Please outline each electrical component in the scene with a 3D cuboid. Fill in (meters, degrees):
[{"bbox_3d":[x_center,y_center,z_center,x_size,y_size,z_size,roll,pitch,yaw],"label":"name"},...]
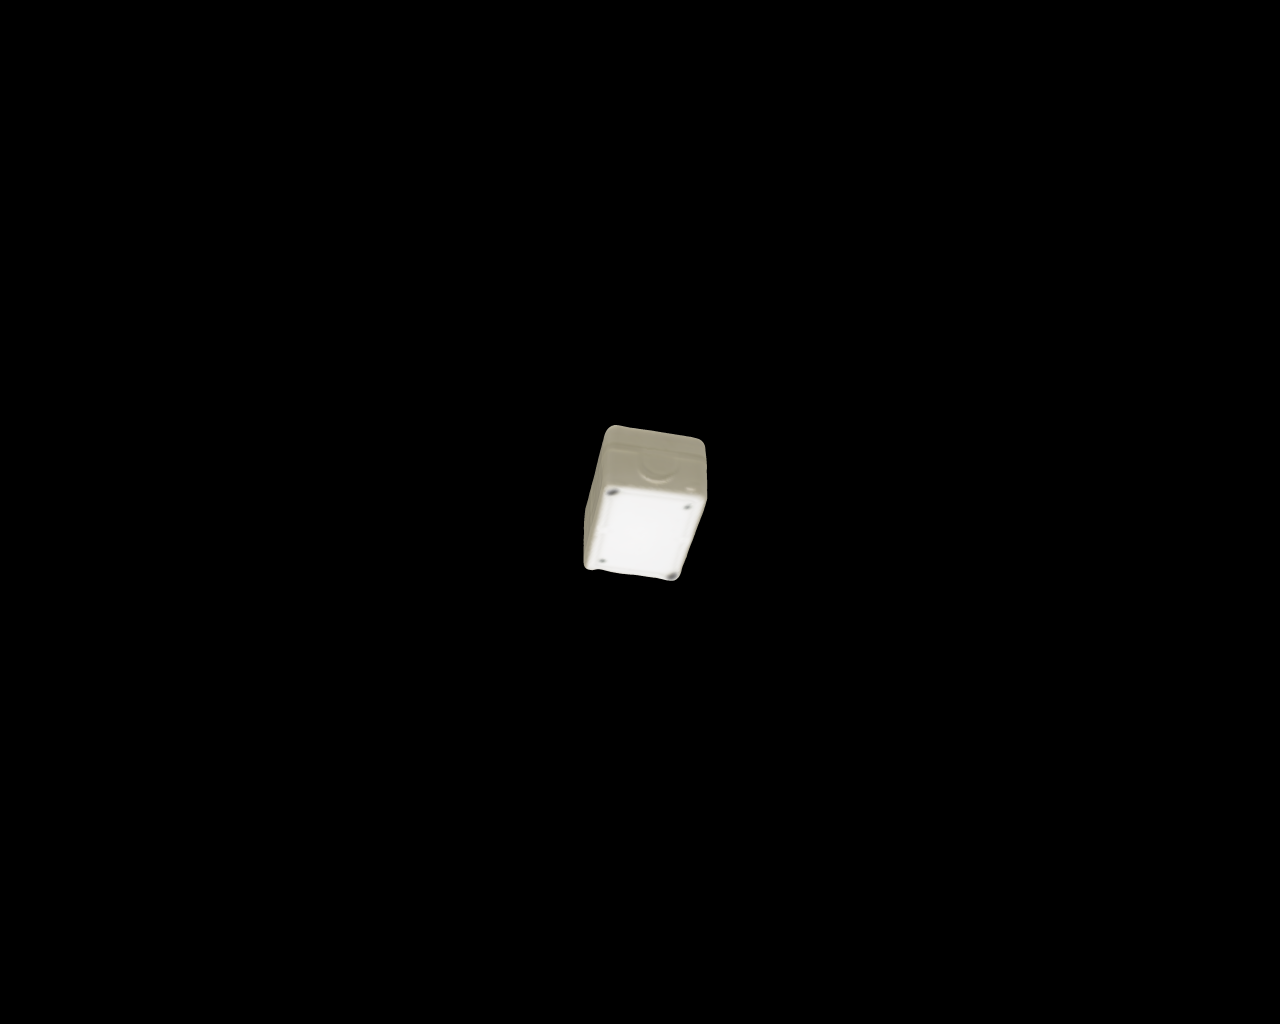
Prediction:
[{"bbox_3d":[0.001,-0.003,0.650,0.062,0.061,0.096,8,-43,-8],"label":"electrical component"}]
